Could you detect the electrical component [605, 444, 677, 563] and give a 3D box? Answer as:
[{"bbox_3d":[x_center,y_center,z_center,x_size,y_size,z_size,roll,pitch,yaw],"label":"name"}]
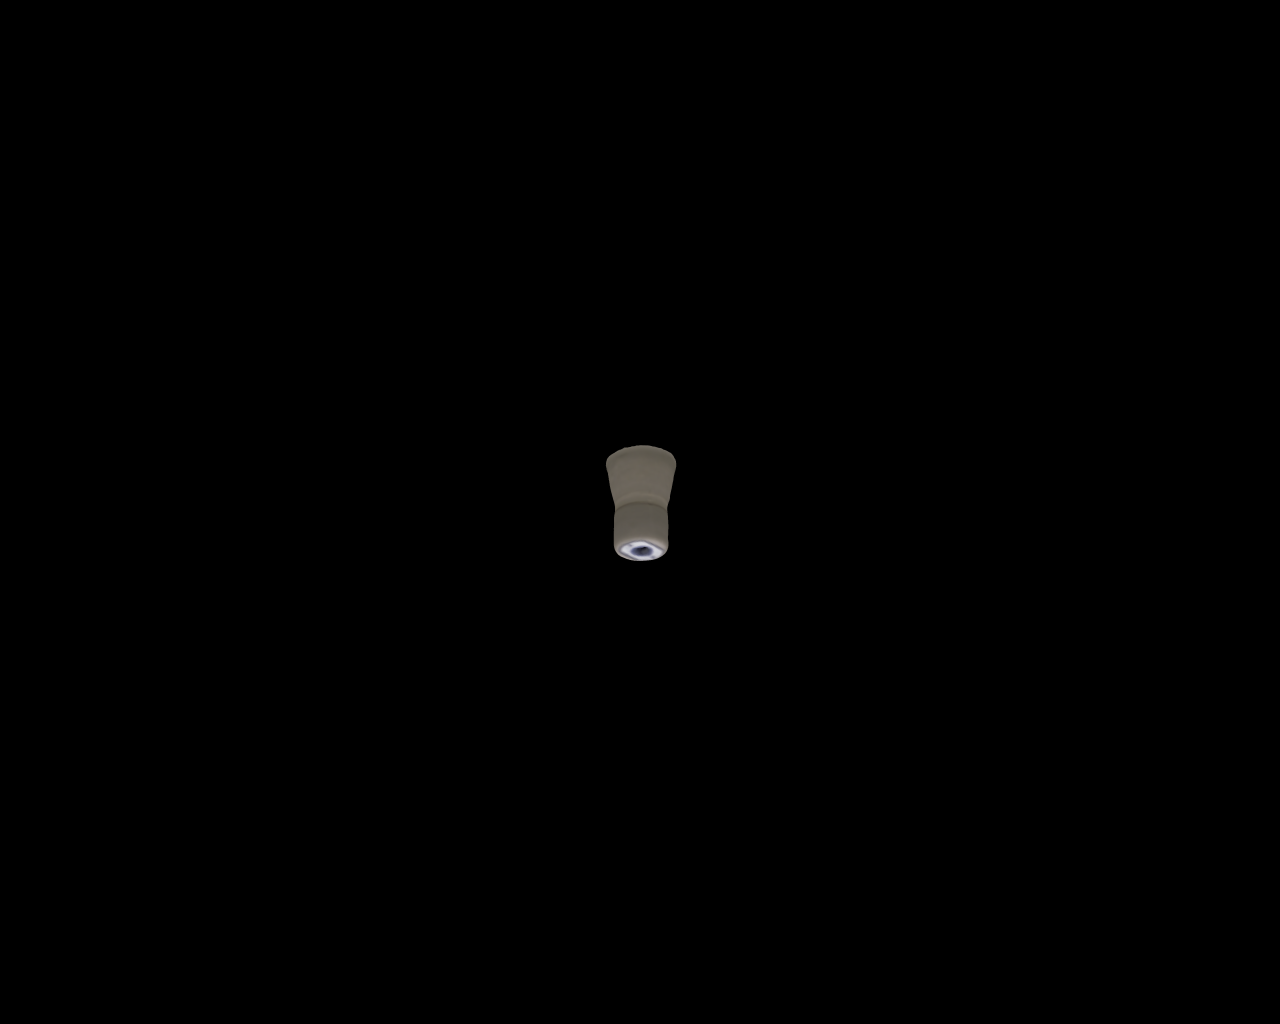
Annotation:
[{"bbox_3d":[0.001,-0.003,0.650,0.044,0.065,0.044,0,-28,0],"label":"electrical component"}]
